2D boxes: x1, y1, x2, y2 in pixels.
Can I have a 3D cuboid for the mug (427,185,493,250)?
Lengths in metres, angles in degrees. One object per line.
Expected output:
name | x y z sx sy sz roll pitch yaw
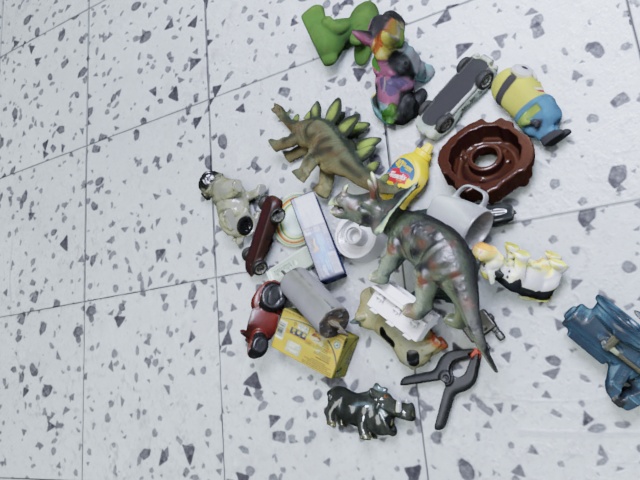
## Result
mug | 0.255 -0.051 0.988 0.107 0.081 0.109 35 118 38

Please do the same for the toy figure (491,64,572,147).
toy figure | 0.399 -0.257 1.029 0.089 0.082 0.180 -31 70 19

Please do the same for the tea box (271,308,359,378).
tea box | -0.012 0.222 1.176 0.170 0.068 0.098 23 94 30

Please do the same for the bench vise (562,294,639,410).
bench vise | 0.531 0.151 0.860 0.224 0.128 0.240 47 111 29

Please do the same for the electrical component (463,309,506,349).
electrical component | 0.308 0.164 1.036 0.063 0.021 0.094 -42 63 16

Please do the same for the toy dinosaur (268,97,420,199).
toy dinosaur | 0.028 -0.200 1.198 0.198 0.105 0.472 -49 56 11

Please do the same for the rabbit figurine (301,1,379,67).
rabbit figurine | 0.063 -0.486 1.239 0.170 0.121 0.159 -27 62 7

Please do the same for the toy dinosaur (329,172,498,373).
toy dinosaur | 0.193 0.029 0.943 0.405 0.131 0.192 39 129 33

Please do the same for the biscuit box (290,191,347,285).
biscuit box | -0.002 -0.004 1.194 0.059 0.062 0.202 -21 78 3

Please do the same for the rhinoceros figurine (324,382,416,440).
rhinoceros figurine | 0.101 0.347 1.095 0.191 0.073 0.112 2 72 31

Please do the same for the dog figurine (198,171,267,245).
dog figurine | -0.241 -0.085 1.355 0.191 0.121 0.172 11 83 44

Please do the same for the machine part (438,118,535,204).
machine part | 0.322 -0.152 1.042 0.179 0.056 0.179 -12 57 20

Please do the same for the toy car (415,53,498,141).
toy car | 0.282 -0.298 1.117 0.201 0.056 0.074 -48 56 12

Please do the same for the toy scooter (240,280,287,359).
toy scooter | -0.138 0.184 1.241 0.135 0.075 0.184 145 143 -65

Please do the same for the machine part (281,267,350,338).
machine part | -0.013 0.130 1.144 0.243 0.079 0.079 40 101 46

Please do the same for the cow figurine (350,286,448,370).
cow figurine | 0.149 0.174 1.091 0.127 0.085 0.195 -42 65 9

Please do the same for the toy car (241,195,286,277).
toy car | -0.132 -0.009 1.273 0.089 0.053 0.202 38 115 50

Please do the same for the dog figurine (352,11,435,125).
dog figurine | 0.141 -0.355 1.112 0.109 0.219 0.191 20 90 34

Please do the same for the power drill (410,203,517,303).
power drill | 0.258 0.026 1.054 0.232 0.086 0.207 3 84 31

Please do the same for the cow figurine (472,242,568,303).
cow figurine | 0.350 0.057 0.974 0.167 0.068 0.098 12 111 -1
